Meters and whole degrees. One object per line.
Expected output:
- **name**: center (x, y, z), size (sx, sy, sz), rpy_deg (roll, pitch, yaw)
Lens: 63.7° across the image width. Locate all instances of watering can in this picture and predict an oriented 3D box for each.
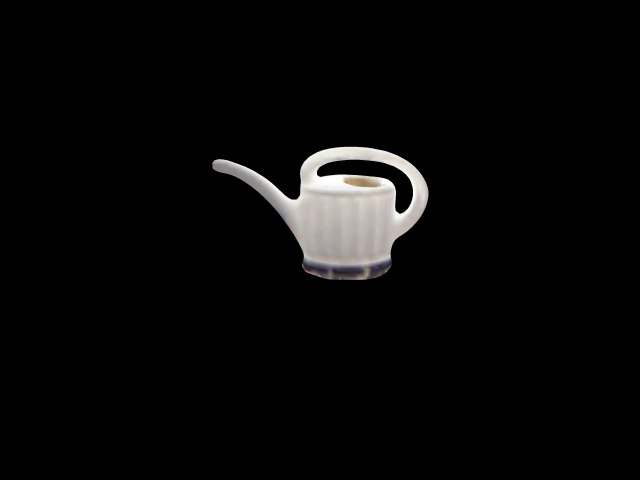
- **watering can**: center (0.003, -0.043, 0.850), size (0.348, 0.221, 0.105), rpy_deg (0, 18, 0)
